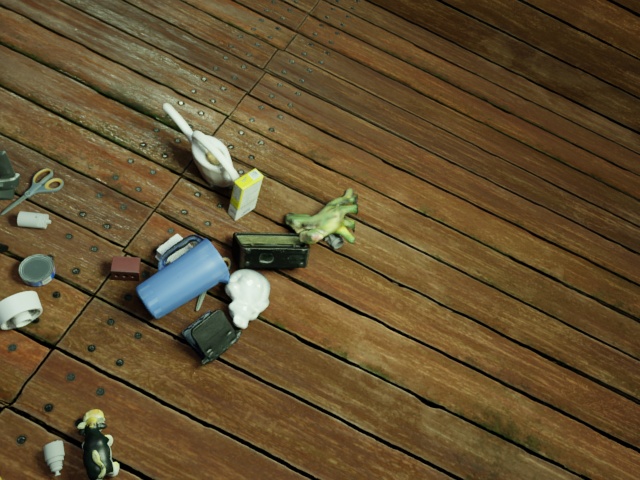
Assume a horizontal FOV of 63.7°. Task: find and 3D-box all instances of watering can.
[{"bbox_3d":[-0.378,-0.291,1.685,0.105,0.220,0.350,-41,76,-16],"label":"watering can"}]

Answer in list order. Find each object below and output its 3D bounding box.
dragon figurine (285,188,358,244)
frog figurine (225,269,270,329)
[{"bbox_3d":[0.005,-0.087,1.721,0.243,0.120,0.418,0,25,0],"label":"dragon figurine"},{"bbox_3d":[-0.217,0.167,1.489,0.136,0.121,0.163,38,40,-15],"label":"frog figurine"}]
